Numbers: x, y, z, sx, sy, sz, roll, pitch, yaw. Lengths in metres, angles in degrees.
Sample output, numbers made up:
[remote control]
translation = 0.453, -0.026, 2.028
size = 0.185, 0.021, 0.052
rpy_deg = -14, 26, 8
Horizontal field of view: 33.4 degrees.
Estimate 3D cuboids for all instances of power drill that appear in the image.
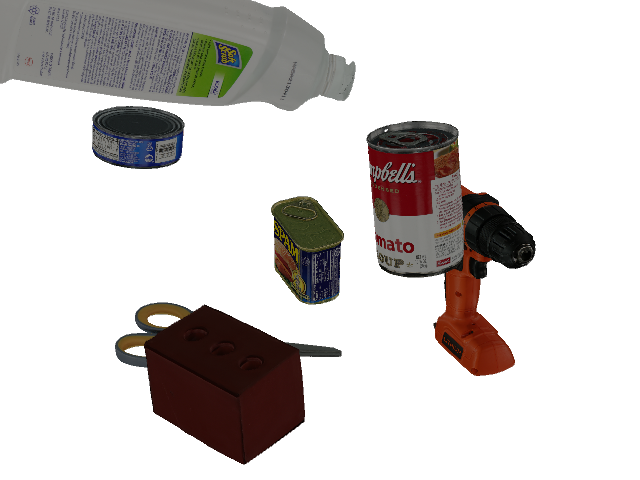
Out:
[power drill]
translation = 0.168, 0.043, 1.118
size = 0.057, 0.188, 0.185
rpy_deg = -11, 25, -16

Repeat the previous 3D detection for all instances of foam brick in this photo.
[foam brick]
translation = -0.055, 0.082, 0.613
size = 0.078, 0.051, 0.052
rpy_deg = 21, 37, 34

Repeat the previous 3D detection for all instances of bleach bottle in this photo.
[bleach bottle]
translation = -0.101, -0.134, 0.749
size = 0.250, 0.068, 0.103
rpy_deg = 12, -40, -12

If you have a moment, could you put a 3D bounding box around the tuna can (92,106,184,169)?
[tuna can]
translation = -0.172, -0.097, 1.006
size = 0.086, 0.034, 0.086
rpy_deg = 6, 24, -3

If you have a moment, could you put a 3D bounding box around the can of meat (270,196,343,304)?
[can of meat]
translation = -0.016, 0.012, 1.216
size = 0.057, 0.084, 0.102
rpy_deg = -15, 39, -21

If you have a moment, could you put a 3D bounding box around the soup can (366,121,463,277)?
[soup can]
translation = 0.072, -0.032, 0.802
size = 0.068, 0.102, 0.068
rpy_deg = -5, 22, 2

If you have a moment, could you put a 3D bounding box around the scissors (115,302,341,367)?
[scissors]
translation = -0.088, 0.085, 0.987
size = 0.201, 0.016, 0.096
rpy_deg = -4, 33, -11
